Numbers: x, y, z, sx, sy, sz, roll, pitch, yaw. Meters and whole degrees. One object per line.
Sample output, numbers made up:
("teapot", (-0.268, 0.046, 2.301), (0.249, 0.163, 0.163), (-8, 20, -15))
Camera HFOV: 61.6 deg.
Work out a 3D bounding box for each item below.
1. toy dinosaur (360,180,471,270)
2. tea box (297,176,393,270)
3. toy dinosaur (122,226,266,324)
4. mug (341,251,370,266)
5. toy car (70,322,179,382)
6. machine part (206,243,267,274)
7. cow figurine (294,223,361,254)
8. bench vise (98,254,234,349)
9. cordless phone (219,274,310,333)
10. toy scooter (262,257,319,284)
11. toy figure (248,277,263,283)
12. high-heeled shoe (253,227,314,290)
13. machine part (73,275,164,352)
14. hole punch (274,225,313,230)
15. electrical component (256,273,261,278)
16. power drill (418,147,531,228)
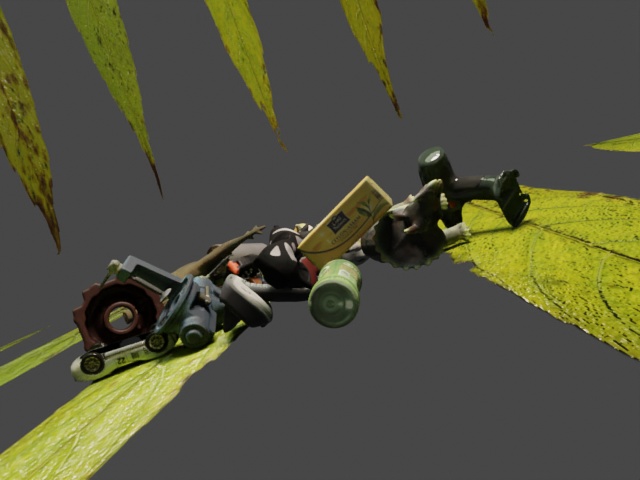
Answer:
("toy dinosaur", (0.149, -0.009, 1.066), (0.192, 0.131, 0.405), (-21, -1, -22))
("tea box", (0.046, -0.029, 0.944), (0.169, 0.068, 0.098), (-44, 3, 14))
("toy dinosaur", (-0.298, 0.109, 1.215), (0.471, 0.105, 0.198), (-38, -11, 35))
("mug", (0.061, 0.009, 1.203), (0.081, 0.107, 0.109), (2, -35, -45))
("toy car", (-0.353, 0.204, 0.990), (0.202, 0.056, 0.073), (-18, 10, -10))
("machine part", (-0.207, 0.047, 1.387), (0.079, 0.079, 0.243), (-16, -8, 37))
("cow figurine", (-0.003, -0.002, 1.143), (0.168, 0.068, 0.098), (2, 12, 36))
("bench vise", (-0.268, 0.092, 0.982), (0.129, 0.240, 0.224), (-49, 21, 24))
("cordless phone", (-0.078, 0.105, 0.942), (0.184, 0.088, 0.146), (-1, 3, -5))
("toy scooter", (-0.058, 0.076, 1.125), (0.135, 0.075, 0.184), (-15, 3, 35))
("toy figure", (-0.155, 0.115, 1.151), (0.154, 0.058, 0.064), (-28, -11, -46))
("high-heeled shoe", (-0.088, 0.017, 0.957), (0.086, 0.145, 0.249), (-53, 35, 7))
("machine part", (-0.394, 0.154, 1.065), (0.179, 0.179, 0.056), (-22, 3, -23))
("hole punch", (-0.067, 0.027, 1.431), (0.116, 0.142, 0.092), (-11, 13, 3))
("electrical component", (-0.120, 0.091, 1.386), (0.102, 0.045, 0.078), (-20, 3, 0))
("power drill", (0.301, -0.084, 1.057), (0.086, 0.231, 0.208), (-48, 36, -15))
